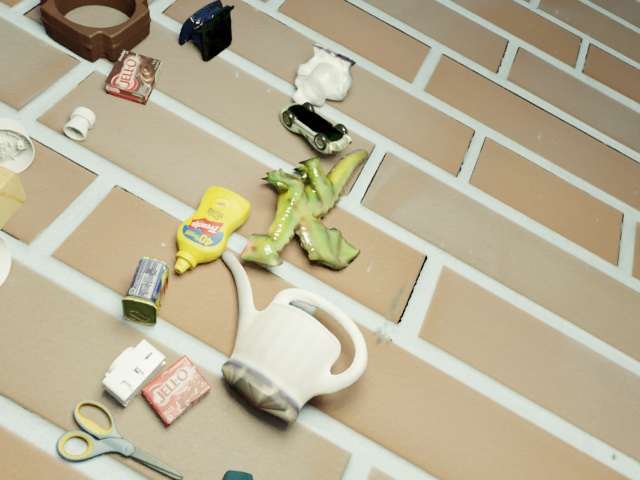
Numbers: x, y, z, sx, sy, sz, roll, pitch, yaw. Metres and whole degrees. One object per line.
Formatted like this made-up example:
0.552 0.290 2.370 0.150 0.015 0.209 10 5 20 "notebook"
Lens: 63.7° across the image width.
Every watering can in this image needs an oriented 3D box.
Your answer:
-0.089 0.169 0.912 0.350 0.101 0.228 28 59 18 "watering can"

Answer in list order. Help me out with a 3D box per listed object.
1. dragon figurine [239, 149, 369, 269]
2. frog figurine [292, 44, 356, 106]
0.003 -0.055 1.083 0.414 0.121 0.243 -20 86 -36 "dragon figurine"
0.003 -0.385 1.273 0.137 0.123 0.159 28 93 -10 "frog figurine"
